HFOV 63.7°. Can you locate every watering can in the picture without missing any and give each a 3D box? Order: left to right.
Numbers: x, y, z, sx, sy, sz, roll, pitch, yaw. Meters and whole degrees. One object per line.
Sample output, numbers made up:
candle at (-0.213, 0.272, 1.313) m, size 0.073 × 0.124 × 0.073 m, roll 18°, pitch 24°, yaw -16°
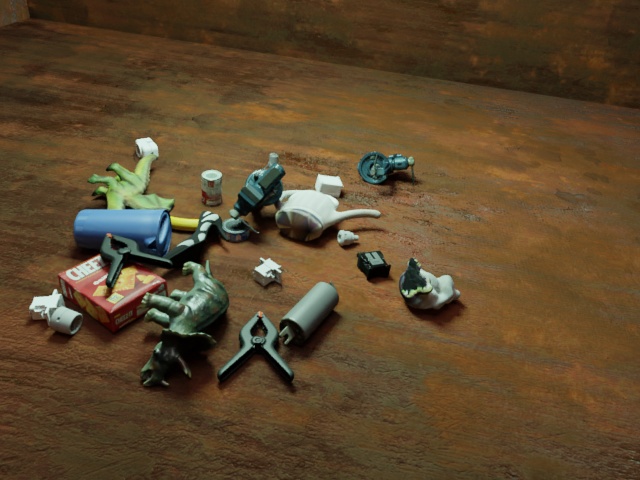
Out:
watering can at (0.005, -0.082, 1.628) m, size 0.348 × 0.101 × 0.229 m, roll 14°, pitch 35°, yaw 14°

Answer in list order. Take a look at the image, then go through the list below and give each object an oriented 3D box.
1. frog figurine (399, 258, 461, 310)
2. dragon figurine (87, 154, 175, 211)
frog figurine at (0.295, 0.135, 1.397) m, size 0.158 × 0.122 × 0.139 m, roll 28°, pitch 8°, yaw -39°
dragon figurine at (-0.583, -0.152, 1.663) m, size 0.243 × 0.119 × 0.418 m, roll 33°, pitch 40°, yaw 6°
